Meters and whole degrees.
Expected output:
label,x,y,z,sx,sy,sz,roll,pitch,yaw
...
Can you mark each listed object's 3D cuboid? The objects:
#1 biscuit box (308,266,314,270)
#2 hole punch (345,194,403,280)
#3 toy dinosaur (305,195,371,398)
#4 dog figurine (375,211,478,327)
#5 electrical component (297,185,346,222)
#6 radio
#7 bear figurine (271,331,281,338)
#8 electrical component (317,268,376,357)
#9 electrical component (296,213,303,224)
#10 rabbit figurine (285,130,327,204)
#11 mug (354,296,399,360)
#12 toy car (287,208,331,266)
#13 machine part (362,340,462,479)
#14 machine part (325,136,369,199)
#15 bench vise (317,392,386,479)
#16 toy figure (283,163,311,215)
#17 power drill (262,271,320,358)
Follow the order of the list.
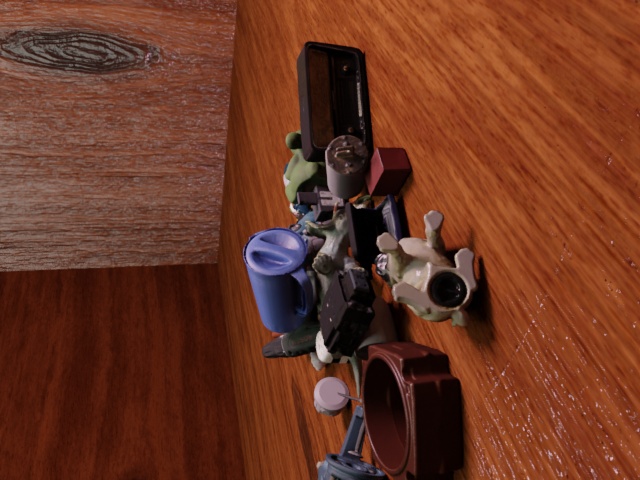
label,x,y,z,sx,sy,sz,roll,pitch,yaw
biscuit box,-0.059,0.064,1.521,0.203,0.063,0.059,-113,28,-50
hole punch,0.104,-0.012,0.967,0.115,0.092,0.142,49,-151,-68
toy dinosaur,0.040,0.107,1.122,0.192,0.131,0.404,-105,14,-73
dog figurine,0.154,0.065,0.798,0.190,0.121,0.172,78,177,-69
electrical component,0.004,-0.080,1.202,0.047,0.119,0.075,118,144,-58
radio,0.027,-0.275,1.086,0.073,0.131,0.229,153,114,-71
bear figurine,-0.048,0.230,1.460,0.196,0.131,0.120,1,56,45
electrical component,0.048,0.120,0.954,0.115,0.058,0.134,-109,37,-57
electrical component,-0.029,-0.052,1.342,0.021,0.063,0.094,112,175,-60
rabbit figurine,-0.038,-0.190,1.247,0.159,0.121,0.170,77,178,-62
mug,0.097,0.164,0.996,0.109,0.081,0.107,113,159,-54
toy car,-0.003,-0.004,1.246,0.103,0.162,0.109,11,131,35
machine part,0.136,0.268,0.853,0.201,0.087,0.201,174,93,-73
machine part,0.051,-0.134,1.023,0.243,0.079,0.079,82,-177,-78
bench vise,0.062,0.434,1.076,0.223,0.129,0.240,131,156,-79
toy figure,-0.054,-0.122,1.332,0.064,0.058,0.154,45,-152,-57
power drill,-0.051,0.185,1.333,0.232,0.086,0.207,-14,57,36
